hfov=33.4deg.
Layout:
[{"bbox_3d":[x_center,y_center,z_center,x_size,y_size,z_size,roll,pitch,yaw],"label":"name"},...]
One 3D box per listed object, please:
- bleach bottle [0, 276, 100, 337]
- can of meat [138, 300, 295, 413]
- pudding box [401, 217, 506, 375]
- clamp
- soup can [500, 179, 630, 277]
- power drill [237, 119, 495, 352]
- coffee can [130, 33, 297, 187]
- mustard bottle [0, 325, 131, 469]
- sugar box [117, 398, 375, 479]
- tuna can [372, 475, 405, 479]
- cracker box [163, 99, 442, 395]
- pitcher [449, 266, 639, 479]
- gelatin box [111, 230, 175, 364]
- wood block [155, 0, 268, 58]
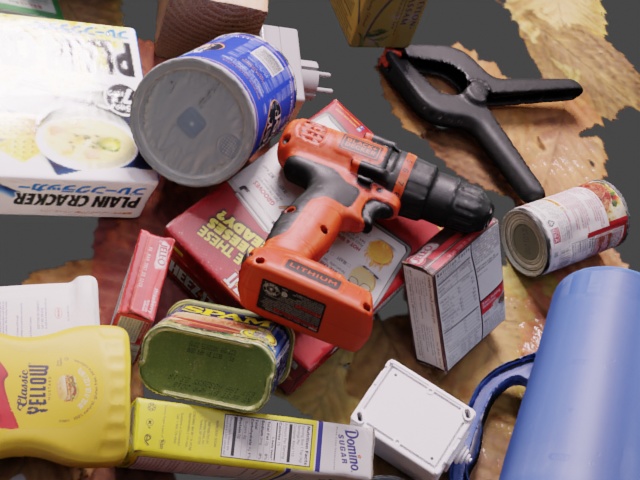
[{"bbox_3d":[-0.288,0.079,0.772,0.250,0.068,0.102,0,63,-17],"label":"bleach bottle"},{"bbox_3d":[-0.075,0.085,0.779,0.102,0.084,0.057,11,98,5],"label":"can of meat"},{"bbox_3d":[0.115,0.043,0.903,0.039,0.113,0.089,23,47,41],"label":"pudding box"},{"bbox_3d":[0.160,-0.144,1.065,0.210,0.036,0.164,32,56,3],"label":"clamp"},{"bbox_3d":[0.229,-0.011,0.998,0.102,0.069,0.068,-18,70,-26],"label":"soup can"},{"bbox_3d":[0.031,-0.005,0.826,0.184,0.057,0.187,20,47,7],"label":"power drill"},{"bbox_3d":[-0.085,-0.112,0.888,0.103,0.103,0.140,33,23,0],"label":"coffee can"},{"bbox_3d":[-0.225,0.104,0.714,0.191,0.058,0.096,2,71,-15],"label":"mustard bottle"},{"bbox_3d":[-0.057,0.153,0.790,0.176,0.093,0.048,7,71,-15],"label":"sugar box"},{"bbox_3d":[0.049,0.228,0.822,0.086,0.034,0.086,8,60,-15],"label":"tuna can"},{"bbox_3d":[-0.006,0.001,0.908,0.164,0.072,0.213,44,59,9],"label":"cracker box"},{"bbox_3d":[0.216,0.142,0.883,0.149,0.145,0.242,33,52,-15],"label":"pitcher"},{"bbox_3d":[-0.140,0.045,0.825,0.030,0.089,0.073,17,58,-11],"label":"gelatin box"},{"bbox_3d":[-0.102,-0.276,1.016,0.090,0.091,0.206,7,60,-15],"label":"wood block"}]
